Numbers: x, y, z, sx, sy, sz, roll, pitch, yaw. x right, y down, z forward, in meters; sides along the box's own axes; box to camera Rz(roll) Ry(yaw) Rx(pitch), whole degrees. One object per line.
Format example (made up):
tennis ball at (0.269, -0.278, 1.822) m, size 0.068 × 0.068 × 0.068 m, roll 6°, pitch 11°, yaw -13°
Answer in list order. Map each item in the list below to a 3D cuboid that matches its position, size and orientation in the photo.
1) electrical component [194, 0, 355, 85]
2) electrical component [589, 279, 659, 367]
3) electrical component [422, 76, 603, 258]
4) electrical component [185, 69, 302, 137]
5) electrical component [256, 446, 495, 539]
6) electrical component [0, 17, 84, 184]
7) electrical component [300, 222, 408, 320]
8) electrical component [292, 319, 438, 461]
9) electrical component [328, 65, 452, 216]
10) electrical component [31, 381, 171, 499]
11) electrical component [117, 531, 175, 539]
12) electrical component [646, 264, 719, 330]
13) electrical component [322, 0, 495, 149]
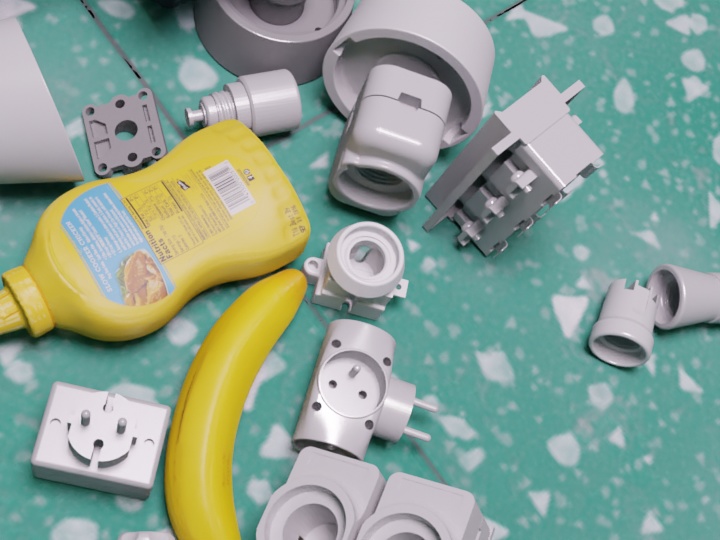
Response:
electrical component at (-0.054, -0.185, 0.721) m, size 0.108 × 0.060 × 0.108 m, roll 5°, pitch 68°, yaw -13°
electrical component at (0.175, 0.034, 0.706) m, size 0.040 × 0.040 × 0.046 m, roll 26°, pitch 59°, yaw -4°
electrical component at (0.096, -0.059, 0.677) m, size 0.079 × 0.121 × 0.063 m, roll -38°, pitch 85°, yaw -24°
electrical component at (-0.074, -0.105, 0.695) m, size 0.078 × 0.040 × 0.040 m, roll -13°, pitch 73°, yaw -19°
electrical component at (-0.014, 0.194, 0.554) m, size 0.105 × 0.060 × 0.186 m, roll 11°, pitch 62°, yaw 25°
electrical component at (-0.201, -0.096, 0.628) m, size 0.064 × 0.099 × 0.099 m, roll -9°, pitch 71°, yaw -12°
electrical component at (0.000, 0.000, 0.664) m, size 0.066 × 0.055 × 0.048 m, roll 16°, pitch 66°, yaw -8°
electrical component at (0.008, 0.079, 0.640) m, size 0.079 × 0.044 × 0.077 m, roll 20°, pitch 65°, yaw -6°
electrical component at (0.016, -0.076, 0.676) m, size 0.054 × 0.095 × 0.059 m, roll 18°, pitch 65°, yaw -7°
electrical component at (-0.139, 0.088, 0.580) m, size 0.066 × 0.076 × 0.047 m, roll 14°, pitch 66°, yaw -9°
electrical component at (-0.116, 0.172, 0.576) m, size 0.035 × 0.035 × 0.061 m, roll 3°, pitch 71°, yaw -13°
electrical component at (0.233, 0.019, 0.727) m, size 0.065 × 0.044 × 0.044 m, roll 2°, pitch 68°, yaw -19°
electrical component at (0.036, -0.137, 0.703) m, size 0.108 × 0.108 × 0.060 m, roll 25°, pitch 59°, yaw -4°
